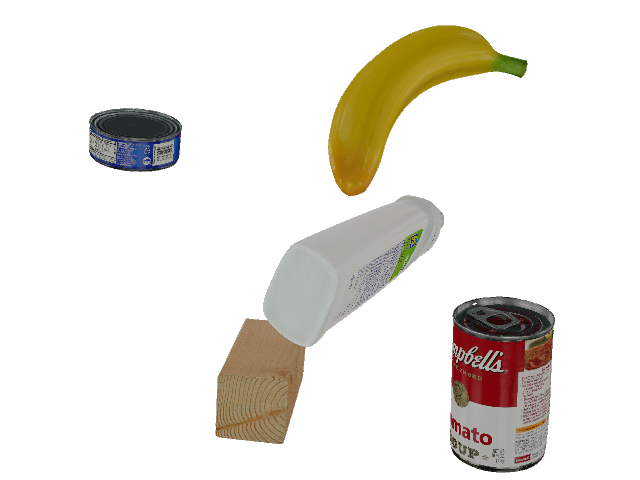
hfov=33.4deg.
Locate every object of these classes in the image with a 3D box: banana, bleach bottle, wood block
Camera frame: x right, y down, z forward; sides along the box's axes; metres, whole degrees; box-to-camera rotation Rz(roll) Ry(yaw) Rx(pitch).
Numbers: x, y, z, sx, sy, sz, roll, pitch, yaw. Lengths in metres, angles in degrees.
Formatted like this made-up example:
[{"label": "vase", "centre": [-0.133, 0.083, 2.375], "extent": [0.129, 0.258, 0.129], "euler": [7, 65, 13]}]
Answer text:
[{"label": "banana", "centre": [0.056, -0.095, 0.679], "extent": [0.070, 0.037, 0.197], "euler": [32, 49, 26]}, {"label": "bleach bottle", "centre": [0.050, 0.016, 1.066], "extent": [0.068, 0.103, 0.250], "euler": [37, 33, 20]}, {"label": "wood block", "centre": [-0.076, 0.184, 1.435], "extent": [0.091, 0.090, 0.206], "euler": [5, 16, 4]}]

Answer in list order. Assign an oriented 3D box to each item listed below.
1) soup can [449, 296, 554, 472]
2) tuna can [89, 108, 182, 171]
[{"label": "soup can", "centre": [0.123, 0.098, 0.732], "extent": [0.068, 0.102, 0.068], "euler": [-1, 20, 0]}, {"label": "tuna can", "centre": [-0.174, -0.095, 1.002], "extent": [0.086, 0.034, 0.086], "euler": [6, 24, -3]}]
